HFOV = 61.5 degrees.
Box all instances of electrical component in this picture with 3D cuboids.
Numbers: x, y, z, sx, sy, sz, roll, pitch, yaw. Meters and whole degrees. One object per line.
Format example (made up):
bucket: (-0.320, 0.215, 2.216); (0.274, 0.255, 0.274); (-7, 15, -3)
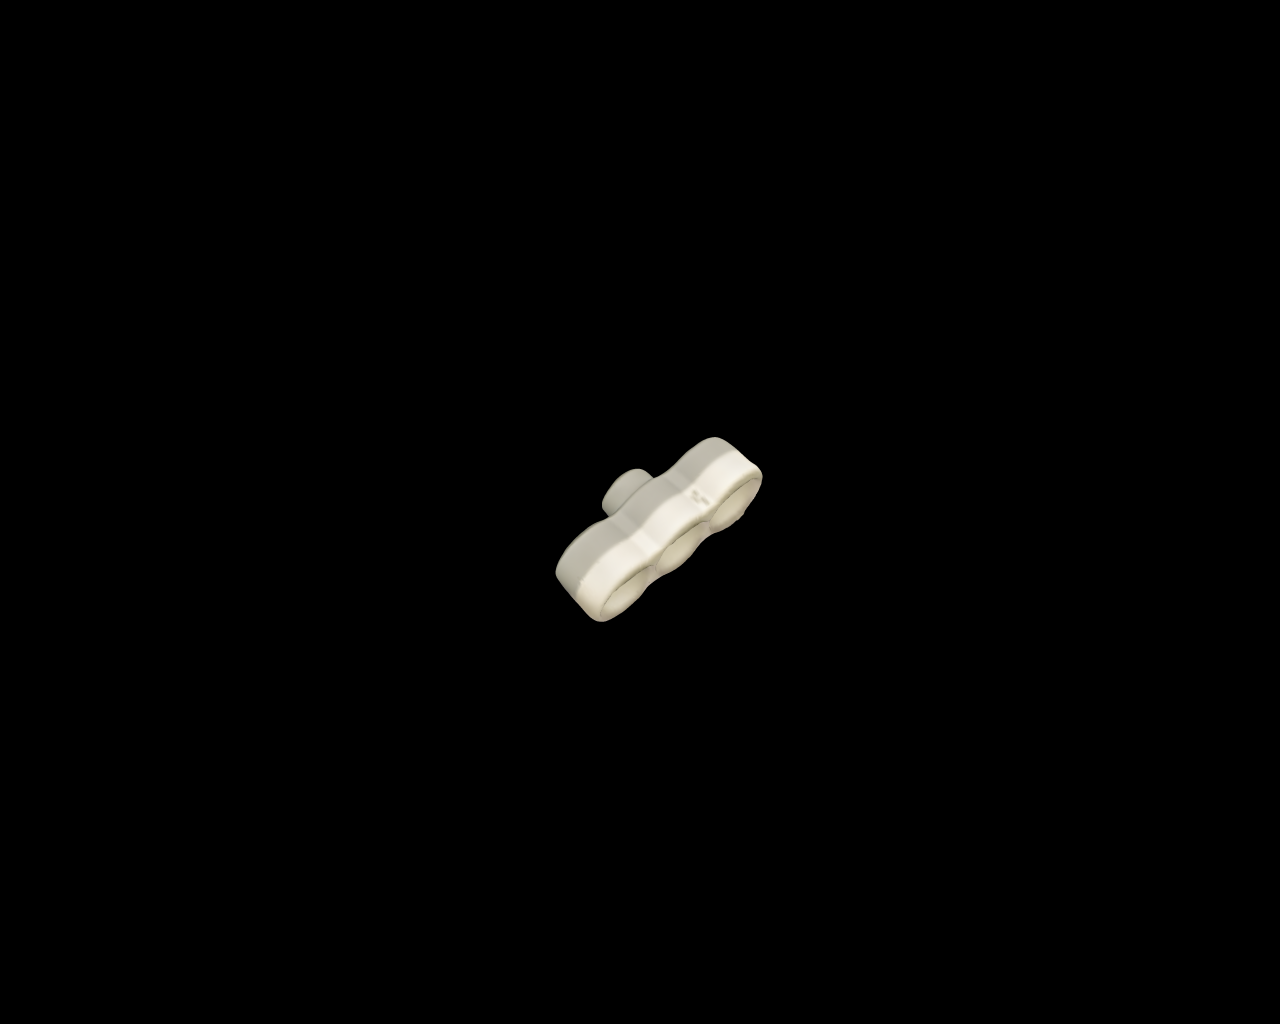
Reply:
electrical component: (0.001, -0.003, 0.650); (0.138, 0.074, 0.052); (-38, -21, -18)
